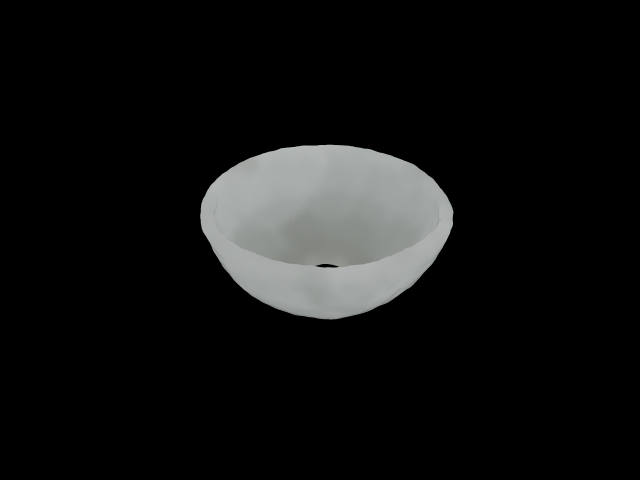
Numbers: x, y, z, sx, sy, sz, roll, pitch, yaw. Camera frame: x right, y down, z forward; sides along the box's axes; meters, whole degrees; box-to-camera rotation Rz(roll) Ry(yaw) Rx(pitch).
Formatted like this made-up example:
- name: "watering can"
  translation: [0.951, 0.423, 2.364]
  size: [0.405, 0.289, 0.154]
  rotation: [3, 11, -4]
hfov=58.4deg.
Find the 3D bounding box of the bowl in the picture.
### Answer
- name: "bowl"
  translation: [0.004, 0.001, 0.400]
  size: [0.167, 0.075, 0.167]
  rotation: [0, 35, 0]
